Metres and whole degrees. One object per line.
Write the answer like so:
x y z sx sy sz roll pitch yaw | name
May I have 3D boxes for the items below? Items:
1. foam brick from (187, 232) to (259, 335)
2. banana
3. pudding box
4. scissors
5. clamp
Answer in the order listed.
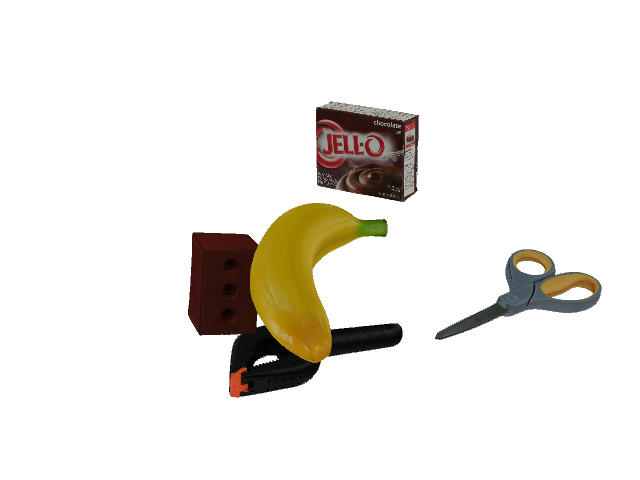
-0.084 0.037 0.925 0.053 0.078 0.051 0 15 -18 | foam brick
-0.008 0.014 0.649 0.070 0.037 0.197 4 24 13 | banana
0.050 -0.097 1.149 0.114 0.090 0.039 12 26 29 | pudding box
0.160 0.045 0.944 0.201 0.016 0.096 -7 35 -29 | scissors
-0.019 0.111 1.131 0.165 0.036 0.209 16 29 22 | clamp
